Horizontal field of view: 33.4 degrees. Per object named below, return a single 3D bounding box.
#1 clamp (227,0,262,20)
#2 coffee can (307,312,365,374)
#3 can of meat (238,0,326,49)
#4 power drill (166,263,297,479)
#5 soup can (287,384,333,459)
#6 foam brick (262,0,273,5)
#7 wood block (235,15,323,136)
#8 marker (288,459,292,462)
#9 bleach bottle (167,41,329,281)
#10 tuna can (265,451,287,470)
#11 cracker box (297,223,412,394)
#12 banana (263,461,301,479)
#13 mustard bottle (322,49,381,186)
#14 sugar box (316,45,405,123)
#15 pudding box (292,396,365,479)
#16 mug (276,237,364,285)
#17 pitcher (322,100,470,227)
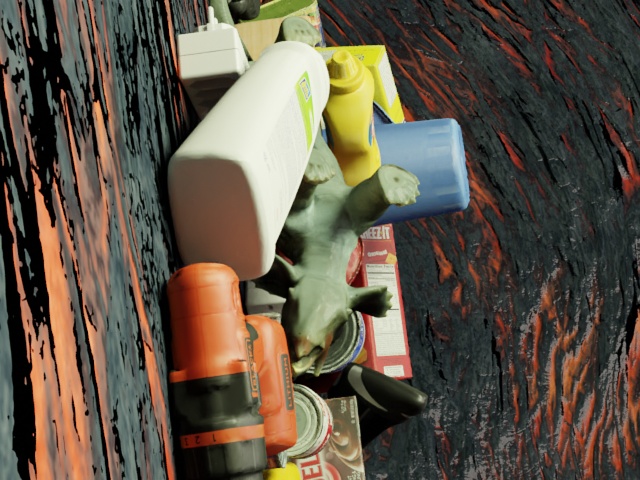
[{"bbox_3d":[-0.088,-0.290,1.168,0.210,0.036,0.164,71,12,-75],"label":"clamp"},{"bbox_3d":[0.000,0.107,1.264,0.140,0.103,0.103,57,26,-82],"label":"coffee can"},{"bbox_3d":[-0.044,-0.242,1.289,0.057,0.102,0.084,44,-25,47],"label":"can of meat"},{"bbox_3d":[-0.054,0.114,0.716,0.187,0.057,0.184,61,22,-81],"label":"power drill"},{"bbox_3d":[-0.025,0.171,1.002,0.102,0.068,0.068,66,17,-77],"label":"soup can"},{"bbox_3d":[-0.072,-0.288,1.331,0.051,0.053,0.078,-92,173,-57],"label":"foam brick"},{"bbox_3d":[-0.045,-0.148,1.153,0.206,0.090,0.091,-94,176,-49],"label":"wood block"},{"bbox_3d":[-0.035,0.259,1.062,0.020,0.020,0.121,79,5,-51],"label":"marker"},{"bbox_3d":[-0.038,-0.077,0.797,0.250,0.068,0.102,-64,153,-56],"label":"bleach bottle"},{"bbox_3d":[-0.050,0.151,0.899,0.086,0.034,0.086,-7,90,-87],"label":"tuna can"},{"bbox_3d":[0.030,0.090,1.412,0.164,0.071,0.214,-19,-106,49],"label":"cracker box"},{"bbox_3d":[-0.036,0.231,0.943,0.198,0.037,0.069,59,23,-82],"label":"banana"},{"bbox_3d":[0.029,-0.126,1.085,0.191,0.058,0.096,78,7,-60],"label":"mustard bottle"},{"bbox_3d":[0.051,-0.155,1.307,0.176,0.093,0.048,70,33,-40],"label":"sugar box"},{"bbox_3d":[0.000,0.226,1.120,0.039,0.090,0.113,81,3,-57],"label":"pudding box"},{"bbox_3d":[-0.007,0.001,1.083,0.081,0.117,0.093,39,16,-31],"label":"mug"},{"bbox_3d":[0.046,-0.084,1.243,0.145,0.243,0.149,-86,165,-46],"label":"pitcher"}]
